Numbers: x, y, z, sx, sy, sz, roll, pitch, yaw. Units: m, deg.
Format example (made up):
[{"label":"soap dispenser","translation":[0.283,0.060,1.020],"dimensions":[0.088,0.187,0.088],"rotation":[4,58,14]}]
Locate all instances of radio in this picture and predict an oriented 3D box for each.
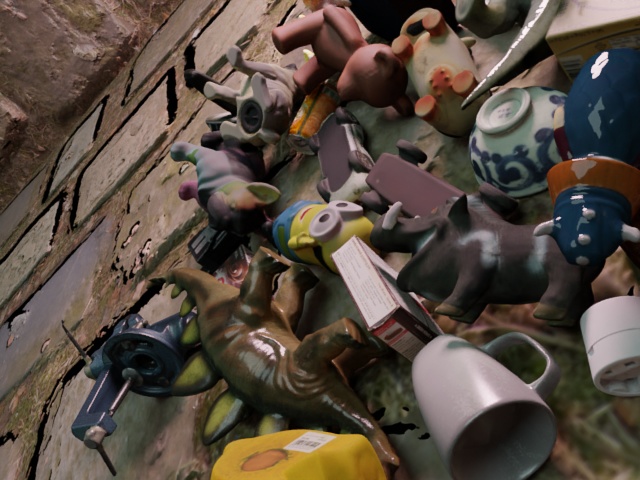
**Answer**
[{"label":"radio","translation":[0.102,-0.355,0.790],"dimensions":[0.073,0.131,0.230],"rotation":[-46,35,10]}]

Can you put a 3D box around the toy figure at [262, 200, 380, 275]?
[{"label":"toy figure","translation":[0.001,-0.004,0.646],"dimensions":[0.180,0.089,0.082],"rotation":[1,58,59]}]

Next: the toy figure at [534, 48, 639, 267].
[{"label":"toy figure","translation":[0.183,-0.050,0.347],"dimensions":[0.064,0.057,0.154],"rotation":[-6,60,56]}]

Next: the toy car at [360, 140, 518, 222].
[{"label":"toy car","translation":[0.117,-0.039,0.564],"dimensions":[0.089,0.053,0.202],"rotation":[-59,38,9]}]

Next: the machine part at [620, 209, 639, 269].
[{"label":"machine part","translation":[0.294,-0.035,0.329],"dimensions":[0.201,0.087,0.201],"rotation":[-41,36,20]}]

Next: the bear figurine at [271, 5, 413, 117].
[{"label":"bear figurine","translation":[0.034,-0.232,0.736],"dimensions":[0.132,0.120,0.196],"rotation":[-30,54,4]}]

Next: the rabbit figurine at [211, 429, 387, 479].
[{"label":"rabbit figurine","translation":[-0.028,0.244,0.407],"dimensions":[0.162,0.122,0.173],"rotation":[-19,90,40]}]

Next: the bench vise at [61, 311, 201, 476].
[{"label":"bench vise","translation":[-0.275,0.186,0.743],"dimensions":[0.224,0.128,0.241],"rotation":[-13,28,17]}]

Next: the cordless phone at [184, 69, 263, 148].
[{"label":"cordless phone","translation":[-0.181,-0.241,0.972],"dimensions":[0.147,0.184,0.088],"rotation":[18,79,54]}]

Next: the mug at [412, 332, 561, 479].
[{"label":"mug","translation":[0.120,0.111,0.407],"dimensions":[0.109,0.080,0.107],"rotation":[-53,25,9]}]

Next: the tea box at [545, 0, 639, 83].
[{"label":"tea box","translation":[0.293,-0.176,0.443],"dimensions":[0.170,0.098,0.068],"rotation":[8,67,50]}]

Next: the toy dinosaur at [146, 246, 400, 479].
[{"label":"toy dinosaur","translation":[-0.078,0.109,0.595],"dimensions":[0.198,0.105,0.472],"rotation":[-54,41,0]}]

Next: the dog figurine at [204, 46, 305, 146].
[{"label":"dog figurine","translation":[-0.065,-0.218,0.872],"dimensions":[0.121,0.190,0.172],"rotation":[-31,75,38]}]

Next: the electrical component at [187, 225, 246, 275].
[{"label":"electrical component","translation":[-0.179,0.020,0.860],"dimensions":[0.119,0.047,0.075],"rotation":[-48,34,4]}]

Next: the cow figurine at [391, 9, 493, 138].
[{"label":"cow figurine","translation":[0.147,-0.202,0.633],"dimensions":[0.085,0.127,0.195],"rotation":[-32,54,26]}]

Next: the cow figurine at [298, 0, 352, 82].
[{"label":"cow figurine","translation":[0.019,-0.330,0.831],"dimensions":[0.098,0.167,0.068],"rotation":[-20,58,-8]}]

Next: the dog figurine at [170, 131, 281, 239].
[{"label":"dog figurine","translation":[-0.118,-0.082,0.827],"dimensions":[0.219,0.108,0.191],"rotation":[30,40,34]}]

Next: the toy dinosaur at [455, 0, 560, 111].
[{"label":"toy dinosaur","translation":[0.259,-0.295,0.549],"dimensions":[0.131,0.192,0.404],"rotation":[-160,87,-74]}]

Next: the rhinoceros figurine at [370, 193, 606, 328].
[{"label":"rhinoceros figurine","translation":[0.128,0.013,0.443],"dimensions":[0.191,0.073,0.112],"rotation":[6,83,36]}]

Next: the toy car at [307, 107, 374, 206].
[{"label":"toy car","translation":[0.031,-0.111,0.726],"dimensions":[0.073,0.056,0.202],"rotation":[-42,34,25]}]
